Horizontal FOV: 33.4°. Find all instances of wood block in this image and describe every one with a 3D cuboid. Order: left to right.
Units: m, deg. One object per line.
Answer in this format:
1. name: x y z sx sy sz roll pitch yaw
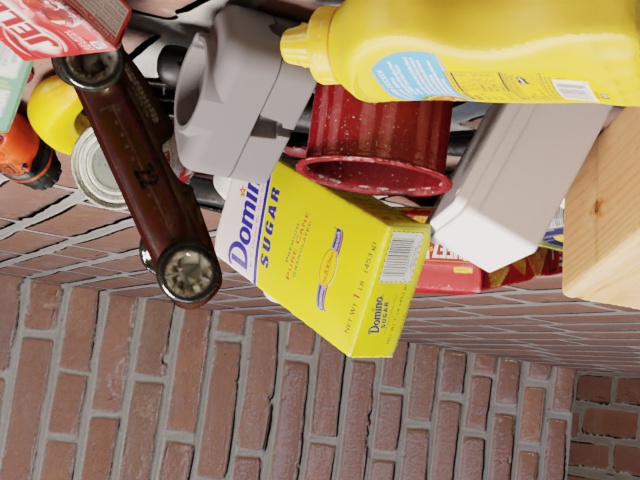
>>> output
1. wood block: 0.212 -0.035 0.576 0.090 0.091 0.206 10 159 -7

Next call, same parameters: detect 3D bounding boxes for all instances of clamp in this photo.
1. clamp: -0.072 -0.037 1.109 0.171 0.039 0.120 13 168 -31
2. clamp: -0.042 -0.090 0.748 0.209 0.036 0.165 11 177 -28

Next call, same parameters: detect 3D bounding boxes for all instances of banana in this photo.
1. banana: -0.196 -0.098 0.847 0.069 0.037 0.198 -8 172 1

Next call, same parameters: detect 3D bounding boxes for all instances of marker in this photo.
1. marker: 0.070 -0.072 0.827 0.121 0.020 0.020 2 170 33

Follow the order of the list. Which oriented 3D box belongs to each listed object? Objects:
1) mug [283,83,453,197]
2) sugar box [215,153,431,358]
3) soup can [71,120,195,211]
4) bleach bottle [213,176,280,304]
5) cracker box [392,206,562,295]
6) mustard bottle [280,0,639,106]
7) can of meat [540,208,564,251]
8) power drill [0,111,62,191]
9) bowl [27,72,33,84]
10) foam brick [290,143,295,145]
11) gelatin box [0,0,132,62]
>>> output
1. mug: 0.026 -0.076 0.636 0.117 0.081 0.093 3 171 26
2. sugar box: -0.005 0.001 0.731 0.048 0.093 0.176 4 -161 -41
3. soup can: -0.138 -0.062 0.806 0.068 0.068 0.102 6 -168 9
4. bleach bottle: -0.044 -0.016 1.016 0.103 0.068 0.250 3 154 21
5. cracker box: 0.116 0.005 0.976 0.164 0.072 0.213 2 -177 32
6. mustard bottle: 0.069 -0.098 0.532 0.192 0.058 0.096 3 173 25
7. can of meat: 0.241 -0.020 0.900 0.101 0.057 0.084 13 168 -33
8. power drill: -0.335 -0.088 0.952 0.187 0.057 0.184 5 168 2
9. bowl: -0.293 -0.111 0.770 0.162 0.055 0.162 7 171 1
10. foam brick: -0.023 -0.056 0.829 0.078 0.051 0.053 13 -161 8
11. gelatin box: -0.151 -0.129 0.543 0.073 0.030 0.089 1 152 35
